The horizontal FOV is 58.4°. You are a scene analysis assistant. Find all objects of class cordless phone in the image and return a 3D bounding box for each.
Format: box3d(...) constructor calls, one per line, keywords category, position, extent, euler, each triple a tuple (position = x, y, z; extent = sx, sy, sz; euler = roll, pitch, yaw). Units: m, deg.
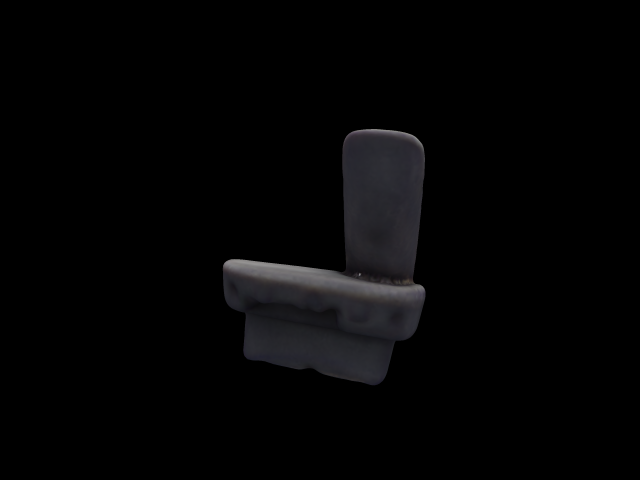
box3d(category="cordless phone", position=(0.004, 0.001, 0.400), extent=(0.147, 0.185, 0.094), euler=(5, 36, 8))
